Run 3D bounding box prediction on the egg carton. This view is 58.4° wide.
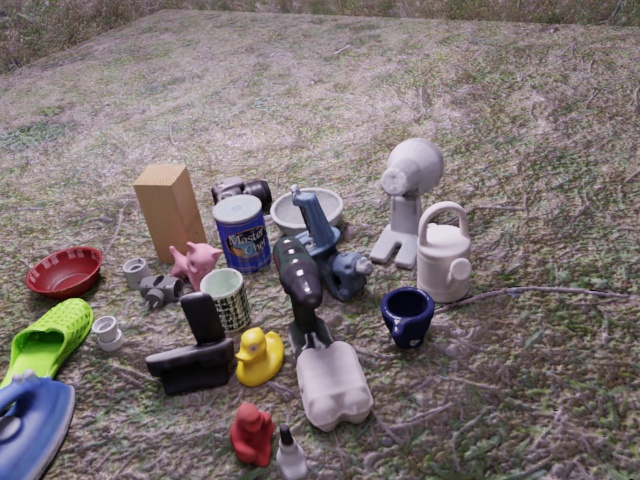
[{"bbox_3d":[0.020,0.231,0.918,0.107,0.069,0.150,-13,36,-7],"label":"egg carton"}]

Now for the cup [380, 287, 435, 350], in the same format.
[{"bbox_3d":[0.148,0.151,0.982,0.091,0.095,0.118,7,38,21],"label":"cup"}]

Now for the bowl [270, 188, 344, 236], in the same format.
[{"bbox_3d":[-0.027,-0.048,1.311,0.167,0.075,0.167,-5,35,4],"label":"bowl"}]

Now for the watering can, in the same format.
[{"bbox_3d":[0.235,0.018,1.065,0.101,0.194,0.172,-24,39,-21],"label":"watering can"}]

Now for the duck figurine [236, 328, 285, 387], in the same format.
[{"bbox_3d":[-0.107,0.188,0.988,0.077,0.086,0.105,15,41,29],"label":"duck figurine"}]

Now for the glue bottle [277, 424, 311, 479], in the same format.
[{"bbox_3d":[-0.034,0.298,0.745,0.037,0.173,0.078,-17,36,-13],"label":"glue bottle"}]

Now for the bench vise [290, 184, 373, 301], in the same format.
[{"bbox_3d":[0.015,-0.003,1.115,0.206,0.220,0.122,8,39,21],"label":"bench vise"}]

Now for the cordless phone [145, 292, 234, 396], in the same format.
[{"bbox_3d":[-0.226,0.162,0.962,0.147,0.185,0.094,-14,36,-8],"label":"cordless phone"}]

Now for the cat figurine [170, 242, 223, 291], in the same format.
[{"bbox_3d":[-0.260,0.044,1.191,0.127,0.118,0.067,13,40,27],"label":"cat figurine"}]

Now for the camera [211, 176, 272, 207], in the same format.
[{"bbox_3d":[-0.185,-0.100,1.392,0.137,0.101,0.142,-20,37,-16],"label":"camera"}]

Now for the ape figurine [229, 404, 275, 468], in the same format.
[{"bbox_3d":[-0.103,0.281,0.852,0.075,0.092,0.078,22,45,36],"label":"ape figurine"}]

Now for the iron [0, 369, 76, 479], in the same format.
[{"bbox_3d":[-0.479,0.285,0.876,0.118,0.142,0.258,3,37,15],"label":"iron"}]

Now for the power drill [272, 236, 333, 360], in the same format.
[{"bbox_3d":[-0.027,0.104,0.984,0.076,0.209,0.229,-15,36,-9],"label":"power drill"}]

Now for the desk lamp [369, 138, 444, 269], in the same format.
[{"bbox_3d":[0.181,-0.085,1.203,0.117,0.214,0.203,10,39,23],"label":"desk lamp"}]
